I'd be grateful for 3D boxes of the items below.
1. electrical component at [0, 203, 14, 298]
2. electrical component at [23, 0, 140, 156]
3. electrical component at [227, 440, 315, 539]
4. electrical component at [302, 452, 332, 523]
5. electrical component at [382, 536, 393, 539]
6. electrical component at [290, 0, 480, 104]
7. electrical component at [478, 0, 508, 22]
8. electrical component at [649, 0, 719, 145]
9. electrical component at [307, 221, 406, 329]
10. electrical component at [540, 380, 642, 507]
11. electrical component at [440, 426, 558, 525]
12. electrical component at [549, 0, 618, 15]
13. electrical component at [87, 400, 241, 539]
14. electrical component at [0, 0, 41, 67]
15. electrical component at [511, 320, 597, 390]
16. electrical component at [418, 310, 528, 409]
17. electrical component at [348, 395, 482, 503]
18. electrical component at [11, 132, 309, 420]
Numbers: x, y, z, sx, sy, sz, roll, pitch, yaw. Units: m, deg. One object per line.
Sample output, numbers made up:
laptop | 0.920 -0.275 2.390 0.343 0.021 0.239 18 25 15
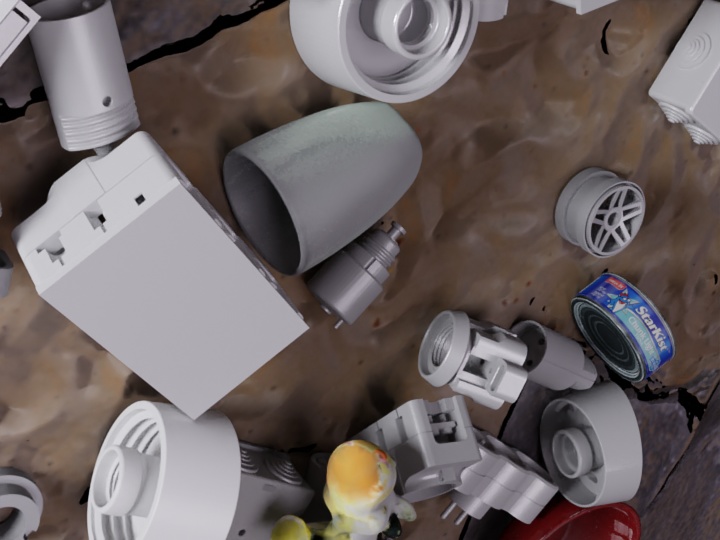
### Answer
electrical component | -0.213 -0.017 0.540 0.078 0.058 0.057 2 115 -36
electrical component | -0.141 -0.097 0.556 0.043 0.043 0.081 -23 125 -23
electrical component | -0.090 0.165 0.728 0.100 0.048 0.099 24 98 -41
electrical component | -0.026 0.166 0.778 0.044 0.044 0.065 6 105 -37
electrical component | -0.008 0.226 0.821 0.081 0.042 0.063 22 98 -41
electrical component | 0.020 -0.150 0.629 0.108 0.060 0.108 -16 122 -27
electrical component | 0.076 -0.182 0.666 0.040 0.040 0.046 -17 128 -27
electrical component | 0.277 -0.146 0.817 0.100 0.048 0.099 25 98 -41
electrical component | 0.000 0.000 0.708 0.078 0.040 0.040 -48 131 -5
electrical component | 0.194 0.144 0.885 0.064 0.099 0.099 -10 119 -24
electrical component | 0.093 0.172 0.856 0.138 0.052 0.073 33 98 -41
electrical component | 0.152 -0.267 0.658 0.105 0.060 0.186 -25 126 -22
electrical component | -0.126 0.131 0.649 0.060 0.108 0.108 20 102 -33
electrical component | -0.219 -0.097 0.489 0.121 0.063 0.079 -51 131 -1
electrical component | 0.154 0.072 0.851 0.081 0.043 0.043 24 99 -40
electrical component | 0.079 0.062 0.778 0.057 0.078 0.058 21 101 -19
electrical component | 0.039 0.132 0.765 0.050 0.055 0.089 -1 155 -34
electrical component | -0.108 0.005 0.598 0.089 0.061 0.150 -39 140 -1
